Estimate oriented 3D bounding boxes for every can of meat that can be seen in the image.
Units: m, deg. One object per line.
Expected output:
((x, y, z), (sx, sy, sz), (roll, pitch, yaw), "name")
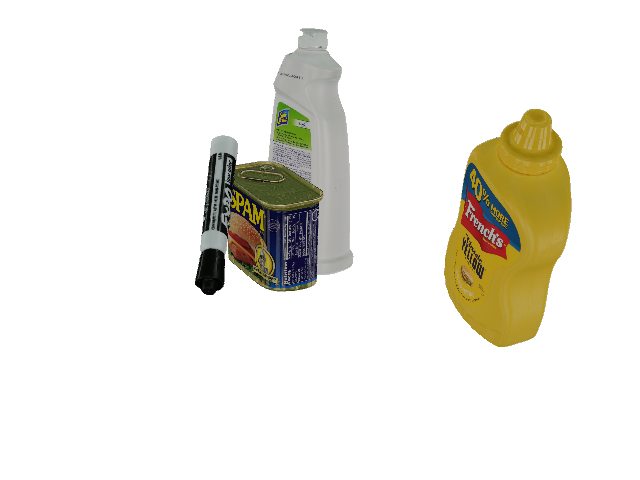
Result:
((-0.042, -0.012, 0.926), (0.057, 0.084, 0.102), (-12, 28, -28), "can of meat")

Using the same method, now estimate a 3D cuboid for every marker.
((-0.069, -0.017, 0.711), (0.020, 0.121, 0.020), (2, -33, 1), "marker")

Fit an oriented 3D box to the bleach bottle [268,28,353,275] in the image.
((-0.008, -0.097, 1.137), (0.103, 0.251, 0.067), (17, 22, 37), "bleach bottle")

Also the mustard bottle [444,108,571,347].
((0.134, -0.016, 0.753), (0.058, 0.096, 0.192), (-14, -39, -16), "mustard bottle")
